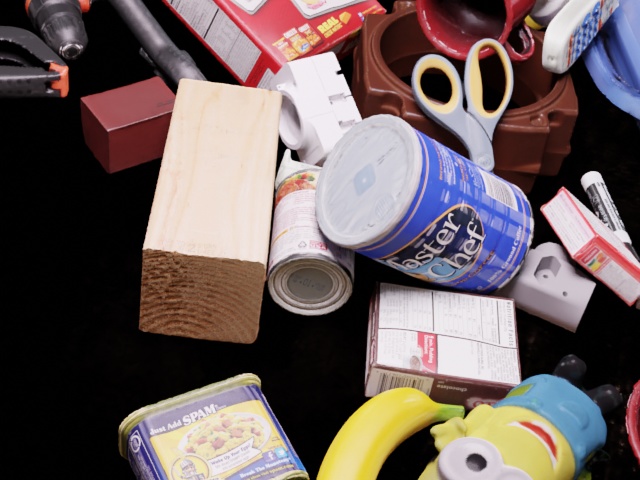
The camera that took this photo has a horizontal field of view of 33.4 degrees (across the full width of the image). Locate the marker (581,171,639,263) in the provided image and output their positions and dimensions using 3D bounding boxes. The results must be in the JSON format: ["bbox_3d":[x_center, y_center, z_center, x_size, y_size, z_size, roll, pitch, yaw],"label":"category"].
[{"bbox_3d":[0.258,-0.015,0.944,0.020,0.020,0.121,0,44,-10],"label":"marker"}]

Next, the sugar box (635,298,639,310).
[{"bbox_3d":[0.350,0.075,0.846,0.093,0.048,0.176,-25,49,-31],"label":"sugar box"}]

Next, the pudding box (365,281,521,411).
[{"bbox_3d":[0.092,0.080,0.801,0.113,0.039,0.090,9,42,-3],"label":"pudding box"}]

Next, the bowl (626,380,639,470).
[{"bbox_3d":[0.284,0.158,0.738,0.162,0.055,0.162,5,43,-5],"label":"bowl"}]

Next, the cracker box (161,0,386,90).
[{"bbox_3d":[-0.065,-0.252,1.054,0.214,0.072,0.163,47,51,7],"label":"cracker box"}]

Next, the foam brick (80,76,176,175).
[{"bbox_3d":[-0.164,-0.101,0.939,0.078,0.051,0.053,-21,52,-28],"label":"foam brick"}]

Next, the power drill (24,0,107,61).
[{"bbox_3d":[-0.209,-0.254,1.089,0.187,0.057,0.184,-11,50,-22],"label":"power drill"}]

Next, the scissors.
[{"bbox_3d":[0.118,-0.074,0.901,0.096,0.016,0.202,7,82,-2],"label":"scissors"}]

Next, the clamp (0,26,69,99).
[{"bbox_3d":[-0.336,-0.171,0.994,0.210,0.036,0.164,23,45,13],"label":"clamp"}]

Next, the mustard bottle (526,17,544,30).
[{"bbox_3d":[0.228,-0.276,1.185,0.096,0.058,0.191,27,46,20],"label":"mustard bottle"}]

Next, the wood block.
[{"bbox_3d":[-0.083,-0.027,0.846,0.090,0.091,0.206,7,43,-4],"label":"wood block"}]

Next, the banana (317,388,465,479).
[{"bbox_3d":[0.033,0.159,0.708,0.070,0.037,0.197,23,45,16],"label":"banana"}]

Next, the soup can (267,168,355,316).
[{"bbox_3d":[-0.006,0.001,0.846,0.068,0.068,0.102,6,43,-3],"label":"soup can"}]

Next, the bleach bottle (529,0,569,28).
[{"bbox_3d":[0.274,-0.268,1.099,0.068,0.103,0.250,31,25,27],"label":"bleach bottle"}]

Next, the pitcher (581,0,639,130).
[{"bbox_3d":[0.347,-0.140,1.015,0.149,0.145,0.243,-23,43,20],"label":"pitcher"}]

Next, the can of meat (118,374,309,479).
[{"bbox_3d":[-0.068,0.145,0.692,0.102,0.057,0.084,-16,51,-24],"label":"can of meat"}]

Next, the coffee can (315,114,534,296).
[{"bbox_3d":[0.081,-0.022,0.815,0.140,0.103,0.103,24,31,-39],"label":"coffee can"}]

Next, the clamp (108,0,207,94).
[{"bbox_3d":[-0.133,-0.156,0.988,0.039,0.120,0.171,-37,76,0],"label":"clamp"}]

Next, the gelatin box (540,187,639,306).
[{"bbox_3d":[0.224,0.005,0.870,0.073,0.030,0.089,37,18,-24],"label":"gelatin box"}]

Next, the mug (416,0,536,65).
[{"bbox_3d":[0.154,-0.211,0.968,0.117,0.093,0.081,49,44,-2],"label":"mug"}]
